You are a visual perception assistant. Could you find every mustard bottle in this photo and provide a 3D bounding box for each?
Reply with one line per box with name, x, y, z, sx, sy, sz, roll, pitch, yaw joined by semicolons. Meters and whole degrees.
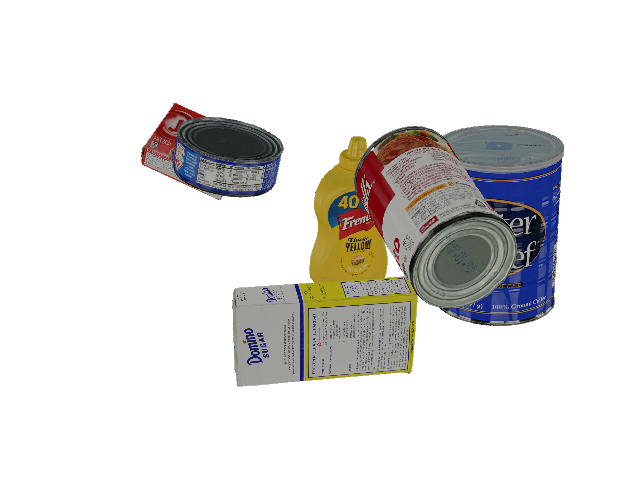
mustard bottle;0.039;-0.035;1.292;0.096;0.192;0.058;-7;29;-19

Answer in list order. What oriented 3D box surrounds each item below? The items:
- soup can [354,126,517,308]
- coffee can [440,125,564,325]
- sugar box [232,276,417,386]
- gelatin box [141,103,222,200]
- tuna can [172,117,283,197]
soup can;0.068;-0.015;0.646;0.068;0.068;0.102;0;35;-20
coffee can;0.147;-0.014;0.889;0.103;0.140;0.103;-2;23;1
sugar box;0.003;0.088;1.041;0.176;0.093;0.048;-2;26;-6
gelatin box;-0.122;-0.089;1.052;0.089;0.073;0.030;25;-42;2
tuna can;-0.075;-0.067;0.855;0.086;0.034;0.086;10;26;-5
